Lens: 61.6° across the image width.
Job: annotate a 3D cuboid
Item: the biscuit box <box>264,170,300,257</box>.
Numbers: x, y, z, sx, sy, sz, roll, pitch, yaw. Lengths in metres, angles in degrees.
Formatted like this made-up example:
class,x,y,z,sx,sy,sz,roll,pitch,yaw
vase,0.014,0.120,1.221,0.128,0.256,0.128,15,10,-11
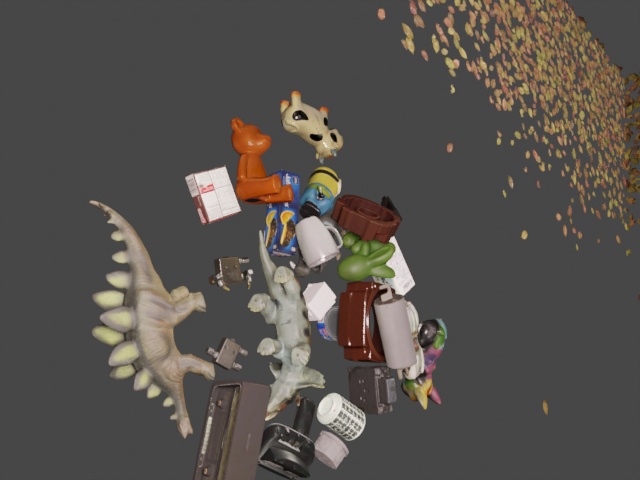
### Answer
class,x,y,z,sx,sy,sz,roll,pitch,yaw
biscuit box,-0.091,-0.064,1.291,0.063,0.059,0.202,12,73,-39

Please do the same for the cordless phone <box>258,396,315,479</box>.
class,x,y,z,sx,sy,sz,roll,pitch,yaw
cordless phone,-0.069,0.428,1.210,0.146,0.089,0.184,38,47,-28

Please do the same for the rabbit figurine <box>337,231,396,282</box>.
class,x,y,z,sx,sy,sz,roll,pitch,yaw
rabbit figurine,0.116,0.060,1.365,0.170,0.159,0.121,-40,128,-52

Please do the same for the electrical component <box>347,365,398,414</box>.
class,x,y,z,sx,sy,sz,roll,pitch,yaw
electrical component,0.133,0.372,1.344,0.058,0.134,0.115,1,78,-41

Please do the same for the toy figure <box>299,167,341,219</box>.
class,x,y,z,sx,sy,sz,roll,pitch,yaw
toy figure,-0.001,-0.118,1.343,0.089,0.082,0.180,61,34,-21

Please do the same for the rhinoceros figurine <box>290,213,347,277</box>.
class,x,y,z,sx,sy,sz,roll,pitch,yaw
rhinoceros figurine,-0.005,0.013,1.340,0.112,0.073,0.190,42,57,-29

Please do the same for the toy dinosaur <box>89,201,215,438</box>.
class,x,y,z,sx,sy,sz,roll,pitch,yaw
toy dinosaur,-0.323,0.147,1.022,0.198,0.105,0.471,-10,83,-38

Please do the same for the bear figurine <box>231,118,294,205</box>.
class,x,y,z,sx,sy,sz,roll,pitch,yaw
bear figurine,-0.137,-0.182,1.227,0.120,0.132,0.196,35,52,-68

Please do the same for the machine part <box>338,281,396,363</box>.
class,x,y,z,sx,sy,sz,roll,pitch,yaw
machine part,0.133,0.212,1.379,0.201,0.087,0.201,22,67,-51

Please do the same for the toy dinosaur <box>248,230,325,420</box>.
class,x,y,z,sx,sy,sz,roll,pitch,yaw
toy dinosaur,-0.073,0.189,1.217,0.192,0.131,0.405,64,19,-66

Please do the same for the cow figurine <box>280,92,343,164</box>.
class,x,y,z,sx,sy,sz,roll,pitch,yaw
cow figurine,-0.015,-0.281,1.386,0.194,0.085,0.127,22,61,-38

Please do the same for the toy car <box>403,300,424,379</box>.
class,x,y,z,sx,sy,sz,roll,pitch,yaw
toy car,0.228,0.256,1.386,0.073,0.056,0.201,-11,94,-56

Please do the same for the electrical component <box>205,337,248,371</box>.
class,x,y,z,sx,sy,sz,roll,pitch,yaw
electrical component,-0.201,0.242,1.158,0.094,0.021,0.063,37,59,-28

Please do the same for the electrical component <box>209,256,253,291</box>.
class,x,y,z,sx,sy,sz,roll,pitch,yaw
electrical component,-0.194,0.074,1.183,0.102,0.045,0.078,3,80,-40

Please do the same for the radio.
class,x,y,z,sx,sy,sz,roll,pitch,yaw
radio,-0.180,0.397,1.071,0.073,0.131,0.229,24,66,-35

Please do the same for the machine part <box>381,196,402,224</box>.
class,x,y,z,sx,sy,sz,roll,pitch,yaw
machine part,0.203,-0.077,1.520,0.139,0.039,0.084,-88,155,-73

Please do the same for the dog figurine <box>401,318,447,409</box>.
class,x,y,z,sx,sy,sz,roll,pitch,yaw
dog figurine,0.287,0.340,1.463,0.108,0.191,0.219,1,65,-47

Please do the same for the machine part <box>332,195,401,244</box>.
class,x,y,z,sx,sy,sz,roll,pitch,yaw
machine part,0.116,-0.055,1.356,0.179,0.180,0.056,1,119,-41

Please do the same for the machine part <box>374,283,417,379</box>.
class,x,y,z,sx,sy,sz,roll,pitch,yaw
machine part,0.184,0.221,1.307,0.079,0.079,0.243,-20,101,-41

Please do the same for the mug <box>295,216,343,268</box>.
class,x,y,z,sx,sy,sz,roll,pitch,yaw
mug,-0.003,-0.004,1.258,0.109,0.081,0.107,-24,82,-25
